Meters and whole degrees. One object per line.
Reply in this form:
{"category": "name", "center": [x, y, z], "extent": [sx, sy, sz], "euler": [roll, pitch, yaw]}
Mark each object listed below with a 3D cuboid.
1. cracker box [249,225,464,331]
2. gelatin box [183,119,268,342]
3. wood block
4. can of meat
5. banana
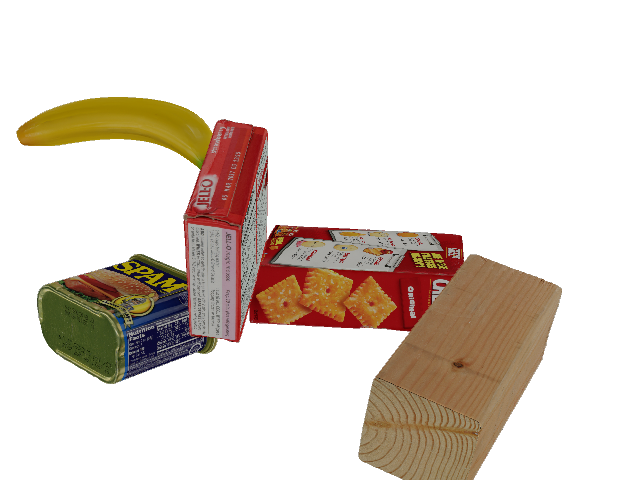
{"category": "cracker box", "center": [0.042, 0.040, 1.130], "extent": [0.214, 0.072, 0.164], "euler": [3, 15, 6]}
{"category": "gelatin box", "center": [-0.047, -0.004, 0.543], "extent": [0.030, 0.073, 0.089], "euler": [8, -44, 4]}
{"category": "wood block", "center": [0.120, 0.107, 0.890], "extent": [0.091, 0.090, 0.205], "euler": [21, 36, 20]}
{"category": "can of meat", "center": [-0.137, 0.054, 0.748], "extent": [0.102, 0.057, 0.083], "euler": [19, 26, 40]}
{"category": "banana", "center": [-0.168, -0.096, 0.928], "extent": [0.198, 0.037, 0.069], "euler": [12, 48, 19]}
